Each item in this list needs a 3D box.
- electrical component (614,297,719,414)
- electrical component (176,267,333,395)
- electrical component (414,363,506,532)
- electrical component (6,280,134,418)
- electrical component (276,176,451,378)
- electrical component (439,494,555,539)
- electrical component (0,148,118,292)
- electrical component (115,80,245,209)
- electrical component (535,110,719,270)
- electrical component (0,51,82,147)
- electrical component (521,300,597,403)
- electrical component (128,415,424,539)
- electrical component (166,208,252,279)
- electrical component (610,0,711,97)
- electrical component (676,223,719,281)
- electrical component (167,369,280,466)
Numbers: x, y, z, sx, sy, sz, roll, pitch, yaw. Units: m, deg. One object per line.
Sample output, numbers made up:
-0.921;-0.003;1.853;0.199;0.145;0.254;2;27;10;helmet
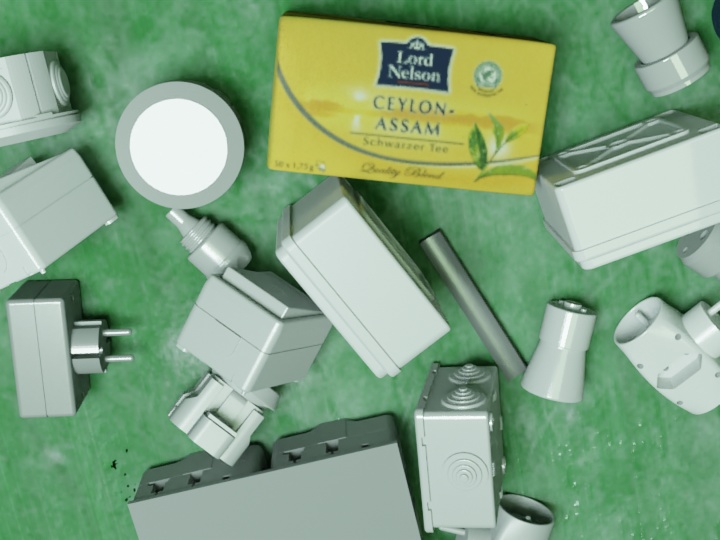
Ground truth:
0.230;0.048;0.737;0.077;0.043;0.079;41;114;-12;electrical component
-0.062;0.035;0.708;0.062;0.096;0.061;33;104;20;electrical component
0.070;0.118;0.730;0.048;0.099;0.099;-2;106;12;electrical component
-0.192;0.052;0.729;0.076;0.047;0.083;-2;106;-1;electrical component
0.000;0.000;0.688;0.056;0.108;0.108;-38;103;6;electrical component
0.092;0.203;0.782;0.079;0.043;0.077;14;105;-5;electrical component
-0.207;-0.037;0.683;0.062;0.096;0.061;-20;108;34;electrical component
-0.113;-0.083;0.691;0.080;0.051;0.080;0;106;-1;electrical component
0.171;-0.054;0.677;0.109;0.108;0.056;-20;103;4;electrical component
-0.218;-0.104;0.668;0.080;0.080;0.051;-12;100;2;electrical component
0.140;0.054;0.743;0.044;0.044;0.065;11;101;-5;electrical component
-0.055;0.177;0.761;0.186;0.060;0.105;-13;106;2;electrical component
-0.103;-0.019;0.718;0.061;0.035;0.035;43;100;-10;electrical component
0.192;-0.144;0.685;0.045;0.045;0.055;-31;105;7;electrical component
0.249;-0.011;0.725;0.055;0.045;0.045;32;103;-9;electrical component
-0.092;0.092;0.733;0.058;0.078;0.057;39;83;-10;electrical component
